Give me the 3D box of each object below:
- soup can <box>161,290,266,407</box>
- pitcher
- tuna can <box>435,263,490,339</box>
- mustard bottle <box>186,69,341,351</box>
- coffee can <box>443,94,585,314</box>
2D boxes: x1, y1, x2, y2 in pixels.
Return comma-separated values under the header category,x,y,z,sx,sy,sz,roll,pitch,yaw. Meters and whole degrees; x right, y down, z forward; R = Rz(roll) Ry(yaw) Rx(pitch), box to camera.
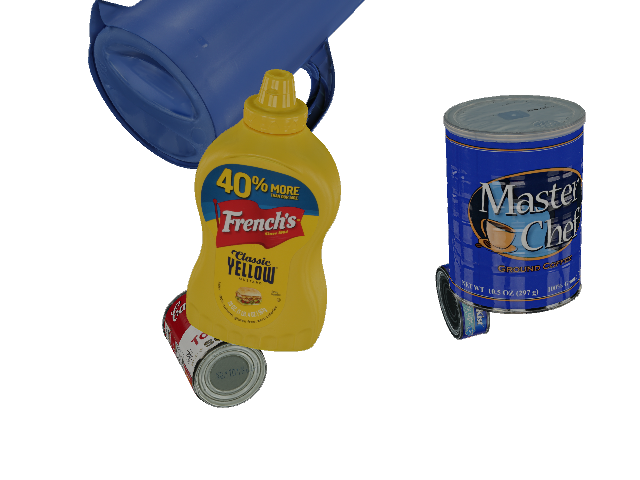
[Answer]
category,x,y,z,sx,sy,sz,roll,pitch,yaw
soup can,-0.095,0.094,0.943,0.068,0.068,0.102,0,24,-24
pitcher,-0.055,-0.171,0.874,0.145,0.149,0.242,25,56,30
tuna can,0.156,0.065,1.177,0.033,0.086,0.086,-14,2,-7
mustard bottle,-0.036,-0.021,0.710,0.096,0.192,0.058,13,28,10
coffee can,0.146,-0.029,0.807,0.103,0.140,0.103,-4,22,1
